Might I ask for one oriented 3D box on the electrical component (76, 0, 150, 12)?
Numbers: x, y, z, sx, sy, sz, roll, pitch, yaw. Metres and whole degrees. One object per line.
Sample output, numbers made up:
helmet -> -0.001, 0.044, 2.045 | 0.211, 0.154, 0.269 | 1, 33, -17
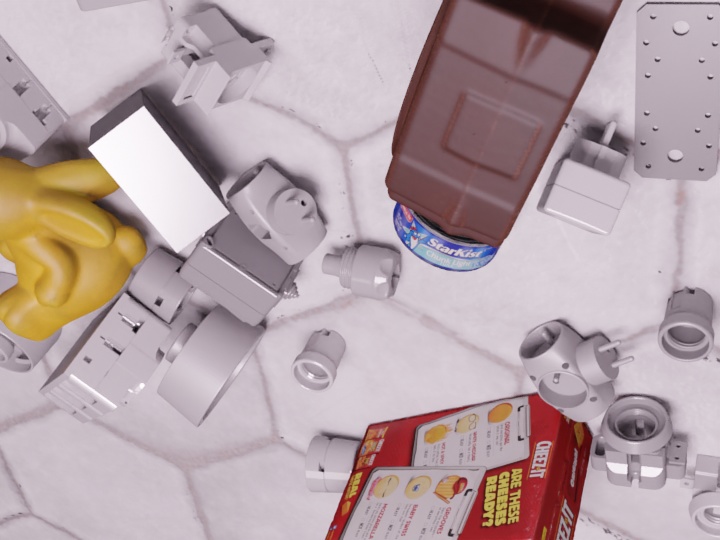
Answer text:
electrical component -> -0.145, -0.223, 0.735 | 0.113, 0.078, 0.057 | -3, 124, 25

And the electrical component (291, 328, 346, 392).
electrical component -> -0.036, 0.080, 0.968 | 0.040, 0.046, 0.040 | 12, 132, 14

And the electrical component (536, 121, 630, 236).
electrical component -> 0.161, -0.068, 0.747 | 0.047, 0.083, 0.075 | 23, 95, 4

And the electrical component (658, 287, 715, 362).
electrical component -> 0.248, 0.040, 0.813 | 0.040, 0.046, 0.040 | 12, 132, 14

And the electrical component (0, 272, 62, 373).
electrical component -> -0.357, 0.056, 1.087 | 0.099, 0.064, 0.099 | 18, 146, 13

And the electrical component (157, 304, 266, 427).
electrical component -> -0.140, 0.081, 0.974 | 0.060, 0.108, 0.108 | 35, 133, 1

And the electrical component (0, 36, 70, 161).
electrical component -> -0.348, -0.163, 0.883 | 0.105, 0.060, 0.186 | -21, 118, 35

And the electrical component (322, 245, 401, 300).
electrical component -> 0.000, 0.000, 0.887 | 0.062, 0.043, 0.043 | 11, 131, 16

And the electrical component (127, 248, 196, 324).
electrical component -> -0.176, 0.013, 0.965 | 0.047, 0.055, 0.055 | 33, 133, -1

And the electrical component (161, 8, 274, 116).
electrical component -> -0.107, -0.154, 0.784 | 0.063, 0.081, 0.042 | 50, 133, 9

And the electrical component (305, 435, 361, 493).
electrical component -> -0.023, 0.191, 1.051 | 0.047, 0.055, 0.055 | 2, 129, 17

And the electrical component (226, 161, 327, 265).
electrical component -> -0.059, -0.046, 0.860 | 0.077, 0.043, 0.079 | 48, 161, -19

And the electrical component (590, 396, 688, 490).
electrical component -> 0.233, 0.143, 0.900 | 0.078, 0.058, 0.057 | 3, 132, 21

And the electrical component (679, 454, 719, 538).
electrical component -> 0.305, 0.192, 0.912 | 0.066, 0.055, 0.048 | 6, 130, 18

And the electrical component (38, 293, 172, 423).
electrical component -> -0.235, 0.087, 0.994 | 0.062, 0.089, 0.150 | 38, 155, -12

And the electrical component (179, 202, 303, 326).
electrical component -> -0.096, 0.000, 0.913 | 0.096, 0.061, 0.061 | 35, 135, -8

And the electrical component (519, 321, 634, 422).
electrical component -> 0.183, 0.078, 0.874 | 0.079, 0.044, 0.077 | -27, 114, 37
